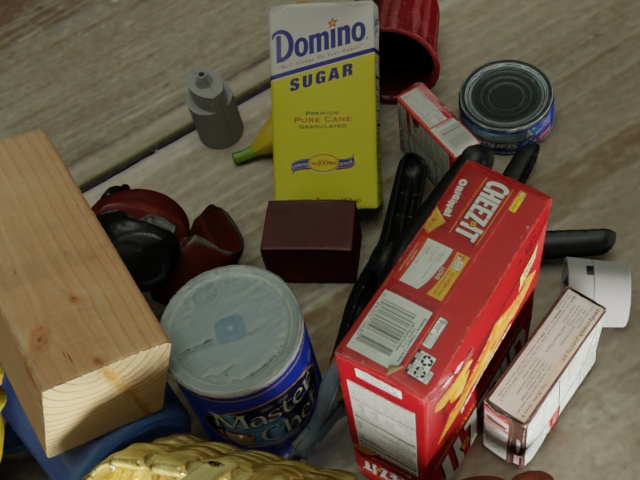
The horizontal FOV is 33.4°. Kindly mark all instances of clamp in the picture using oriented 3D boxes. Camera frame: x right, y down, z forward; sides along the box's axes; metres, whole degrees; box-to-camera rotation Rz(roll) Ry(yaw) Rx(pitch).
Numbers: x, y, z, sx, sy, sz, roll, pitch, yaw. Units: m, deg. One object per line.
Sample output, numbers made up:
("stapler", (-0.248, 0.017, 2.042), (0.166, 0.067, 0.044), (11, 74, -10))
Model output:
("clamp", (0.064, 0.015, 0.832), (0.036, 0.165, 0.210), (26, 79, -12))
("clamp", (0.143, -0.010, 0.887), (0.171, 0.039, 0.120), (-21, 52, -3))

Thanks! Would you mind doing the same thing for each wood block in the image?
("wood block", (-0.192, 0.032, 0.747), (0.090, 0.091, 0.206), (-21, 59, -27))

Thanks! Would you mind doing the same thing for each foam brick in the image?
("foam brick", (-0.006, 0.001, 0.899), (0.078, 0.051, 0.053), (1, 56, 11))

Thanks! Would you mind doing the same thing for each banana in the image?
("banana", (-0.022, -0.153, 1.010), (0.070, 0.037, 0.197), (12, 60, 16))

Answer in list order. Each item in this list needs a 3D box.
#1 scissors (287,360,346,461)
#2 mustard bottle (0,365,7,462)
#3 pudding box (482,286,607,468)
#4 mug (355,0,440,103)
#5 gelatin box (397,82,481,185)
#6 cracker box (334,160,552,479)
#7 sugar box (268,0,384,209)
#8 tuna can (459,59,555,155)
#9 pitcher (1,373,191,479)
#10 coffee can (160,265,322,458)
("scissors", (-0.009, 0.137, 0.768), (0.016, 0.096, 0.201), (40, 80, 25))
("mustard bottle", (-0.280, 0.165, 0.779), (0.096, 0.058, 0.192), (47, 112, 34))
("pudding box", (0.163, 0.101, 0.781), (0.039, 0.090, 0.113), (29, 67, 24))
("mug", (0.062, -0.194, 0.978), (0.093, 0.117, 0.081), (-13, 48, 28))
("gelatin box", (0.103, -0.082, 0.920), (0.030, 0.073, 0.089), (-31, 57, -12))
("cracker box", (0.089, 0.074, 0.737), (0.072, 0.213, 0.164), (27, 66, 21))
("sugar box", (0.005, -0.114, 0.919), (0.093, 0.048, 0.176), (-2, 97, 9))
("tuna can", (0.167, -0.120, 0.957), (0.086, 0.034, 0.086), (-5, 57, 7))
("pitcher", (-0.216, 0.096, 0.838), (0.144, 0.149, 0.243), (-20, 55, -38))
("coffee can", (-0.052, 0.097, 0.791), (0.103, 0.140, 0.103), (-5, 57, 7))
